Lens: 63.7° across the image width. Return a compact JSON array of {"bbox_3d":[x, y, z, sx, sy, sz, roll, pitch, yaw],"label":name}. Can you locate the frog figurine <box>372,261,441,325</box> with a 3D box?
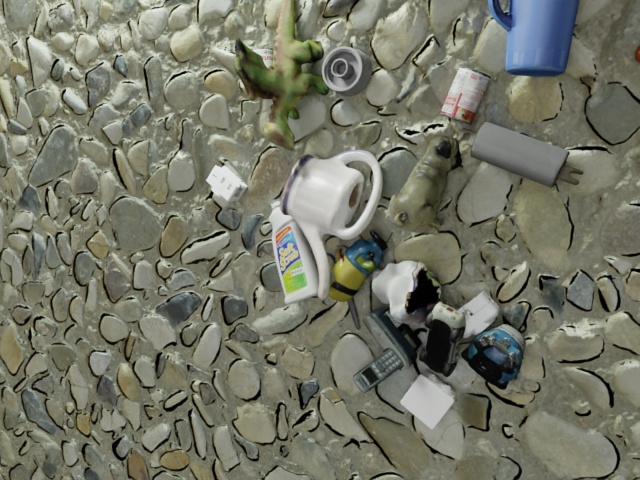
[{"bbox_3d":[0.183,0.114,1.130,0.158,0.122,0.138,-12,71,61],"label":"frog figurine"}]

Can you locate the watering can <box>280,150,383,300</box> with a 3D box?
[{"bbox_3d":[0.004,-0.059,1.164,0.226,0.102,0.350,22,81,25],"label":"watering can"}]

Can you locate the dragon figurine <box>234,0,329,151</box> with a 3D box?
[{"bbox_3d":[-0.099,-0.397,1.148,0.121,0.244,0.410,-11,91,32],"label":"dragon figurine"}]
